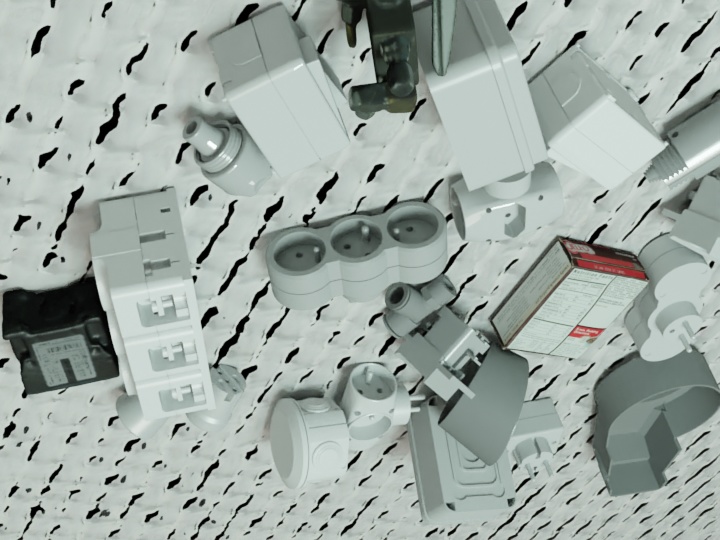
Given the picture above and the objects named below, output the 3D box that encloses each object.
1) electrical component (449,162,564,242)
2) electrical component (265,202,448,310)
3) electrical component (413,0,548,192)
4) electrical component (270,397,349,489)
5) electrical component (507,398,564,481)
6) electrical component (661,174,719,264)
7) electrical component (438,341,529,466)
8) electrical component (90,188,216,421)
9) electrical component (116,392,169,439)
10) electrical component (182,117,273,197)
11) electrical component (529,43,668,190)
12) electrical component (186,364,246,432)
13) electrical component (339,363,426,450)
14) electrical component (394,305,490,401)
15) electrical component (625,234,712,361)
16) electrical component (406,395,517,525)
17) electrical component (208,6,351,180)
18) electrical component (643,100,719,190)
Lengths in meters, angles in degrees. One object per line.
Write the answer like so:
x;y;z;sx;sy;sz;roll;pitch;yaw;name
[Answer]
0.109;-0.064;0.801;0.077;0.043;0.079;-14;139;-5;electrical component
0.000;0.000;0.826;0.138;0.052;0.073;-13;140;-6;electrical component
0.077;-0.117;0.702;0.057;0.078;0.113;-21;140;7;electrical component
-0.046;0.153;0.962;0.051;0.080;0.080;-4;138;-24;electrical component
0.169;0.175;1.069;0.066;0.076;0.047;-9;139;-11;electrical component
0.323;-0.030;0.898;0.121;0.079;0.063;21;98;-37;electrical component
0.115;0.116;0.960;0.064;0.099;0.099;33;128;2;electrical component
-0.148;0.029;0.774;0.062;0.089;0.150;-11;139;-9;electrical component
-0.165;0.105;0.893;0.065;0.044;0.044;-38;136;15;electrical component
-0.090;-0.078;0.711;0.043;0.043;0.062;-35;136;19;electrical component
0.167;-0.102;0.764;0.061;0.061;0.096;-41;135;24;electrical component
-0.122;0.108;0.914;0.040;0.040;0.046;14;125;-32;electrical component
0.021;0.124;0.981;0.079;0.044;0.077;-2;137;-19;electrical component
0.072;0.069;0.919;0.063;0.081;0.042;-47;136;-1;electrical component
0.280;0.039;0.957;0.052;0.073;0.138;-13;140;-7;electrical component
0.093;0.178;1.012;0.078;0.113;0.057;1;155;-22;electrical component
-0.044;-0.108;0.679;0.061;0.061;0.096;-25;140;8;electrical component
0.255;-0.092;0.823;0.081;0.043;0.043;-33;138;17;electrical component
